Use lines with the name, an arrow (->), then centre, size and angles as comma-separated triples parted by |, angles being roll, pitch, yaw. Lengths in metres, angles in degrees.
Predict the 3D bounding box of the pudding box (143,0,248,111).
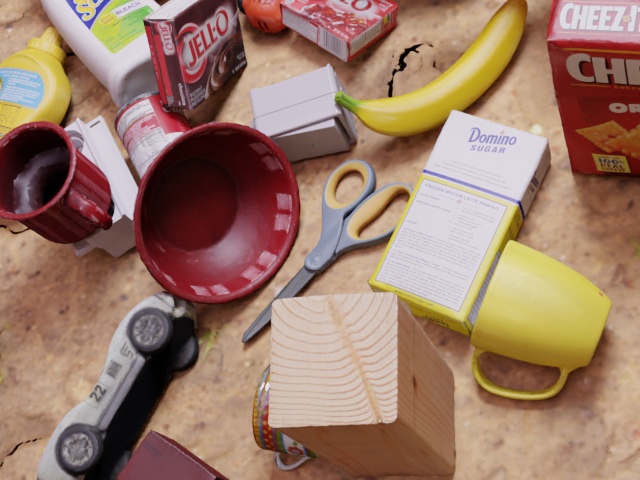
pudding box -> -0.115, -0.186, 1.003 | 0.039, 0.090, 0.113 | 7, 35, 23

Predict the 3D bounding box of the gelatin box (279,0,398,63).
gelatin box -> 0.017, -0.216, 1.015 | 0.089, 0.030, 0.073 | 36, 60, 26

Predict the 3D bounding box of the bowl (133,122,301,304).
bowl -> -0.099, -0.027, 0.946 | 0.162, 0.162, 0.055 | -56, 33, -8

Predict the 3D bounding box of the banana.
banana -> 0.112, -0.144, 0.951 | 0.197, 0.069, 0.037 | -30, 26, -9

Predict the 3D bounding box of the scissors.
scissors -> -0.006, 0.001, 0.960 | 0.202, 0.016, 0.096 | -33, 61, 4

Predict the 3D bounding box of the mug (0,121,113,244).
mug -> -0.228, -0.042, 0.941 | 0.117, 0.081, 0.093 | 27, 80, 26

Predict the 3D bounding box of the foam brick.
foam brick -> -0.120, 0.204, 0.897 | 0.078, 0.051, 0.053 | 30, 80, 26

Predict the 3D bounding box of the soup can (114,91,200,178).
soup can -> -0.146, -0.081, 1.010 | 0.068, 0.068, 0.102 | -30, 63, 5

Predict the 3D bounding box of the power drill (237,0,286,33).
power drill -> -0.090, -0.306, 1.086 | 0.188, 0.057, 0.184 | 12, 74, 22

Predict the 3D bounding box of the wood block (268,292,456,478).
wood block -> 0.038, 0.114, 0.792 | 0.090, 0.206, 0.091 | -5, 67, 16

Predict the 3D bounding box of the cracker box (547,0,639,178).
cracker box -> 0.265, -0.115, 0.802 | 0.164, 0.213, 0.072 | 6, 71, 21

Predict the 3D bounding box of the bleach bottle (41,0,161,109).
bleach bottle -> -0.239, -0.239, 1.093 | 0.102, 0.068, 0.251 | -37, 63, -21

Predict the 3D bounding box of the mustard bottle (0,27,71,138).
mustard bottle -> -0.306, -0.132, 1.089 | 0.096, 0.058, 0.191 | 12, 74, 29

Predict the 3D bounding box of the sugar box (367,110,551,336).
sugar box -> 0.120, -0.017, 0.908 | 0.093, 0.048, 0.176 | 22, 74, 24
